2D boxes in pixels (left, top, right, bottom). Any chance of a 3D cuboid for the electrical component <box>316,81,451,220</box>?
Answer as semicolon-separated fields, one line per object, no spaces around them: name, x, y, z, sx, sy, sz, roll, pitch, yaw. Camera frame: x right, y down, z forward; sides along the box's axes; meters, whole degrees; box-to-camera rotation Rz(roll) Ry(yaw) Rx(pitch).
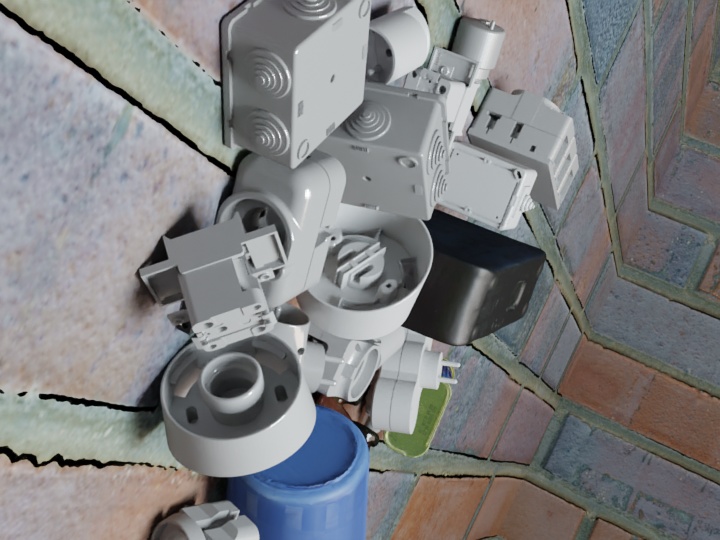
electrical component;0.011;-0.080;0.725;0.099;0.100;0.048;77;29;-61

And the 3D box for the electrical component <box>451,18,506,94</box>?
electrical component;0.096;-0.179;0.921;0.040;0.040;0.078;-33;144;-58

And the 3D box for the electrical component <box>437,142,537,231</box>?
electrical component;0.127;-0.079;1.040;0.061;0.096;0.061;-11;124;-68

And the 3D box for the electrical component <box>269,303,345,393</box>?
electrical component;-0.051;0.068;0.779;0.044;0.079;0.077;-124;-131;-63

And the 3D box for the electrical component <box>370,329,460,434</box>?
electrical component;0.060;0.096;1.052;0.052;0.074;0.138;80;20;-54

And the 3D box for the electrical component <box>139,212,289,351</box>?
electrical component;-0.080;0.009;0.619;0.081;0.063;0.042;-19;153;-3

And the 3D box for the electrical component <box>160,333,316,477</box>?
electrical component;-0.079;0.087;0.691;0.099;0.099;0.064;-52;151;-35

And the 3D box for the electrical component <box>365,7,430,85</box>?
electrical component;0.023;-0.156;0.746;0.081;0.043;0.043;-39;148;-53

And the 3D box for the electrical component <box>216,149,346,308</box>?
electrical component;-0.053;-0.028;0.681;0.059;0.054;0.095;-32;142;-59

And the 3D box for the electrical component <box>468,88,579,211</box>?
electrical component;0.175;-0.127;1.122;0.061;0.089;0.150;-63;161;-7

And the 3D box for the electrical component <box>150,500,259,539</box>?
electrical component;-0.114;0.202;0.778;0.057;0.078;0.058;2;113;-48

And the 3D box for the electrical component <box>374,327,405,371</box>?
electrical component;0.004;0.071;0.977;0.081;0.043;0.043;-36;146;-56

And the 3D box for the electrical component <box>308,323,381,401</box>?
electrical component;-0.020;0.074;0.895;0.050;0.056;0.089;-66;162;2

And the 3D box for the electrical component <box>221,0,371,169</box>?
electrical component;-0.035;-0.119;0.625;0.099;0.048;0.099;-49;156;-40

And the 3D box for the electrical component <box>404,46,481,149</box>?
electrical component;0.062;-0.138;0.878;0.064;0.042;0.081;-15;127;-64

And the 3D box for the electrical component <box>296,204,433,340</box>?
electrical component;0.000;0.000;0.795;0.099;0.099;0.064;-50;162;-39

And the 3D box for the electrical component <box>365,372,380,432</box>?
electrical component;0.025;0.140;1.121;0.048;0.048;0.062;-25;143;-63
